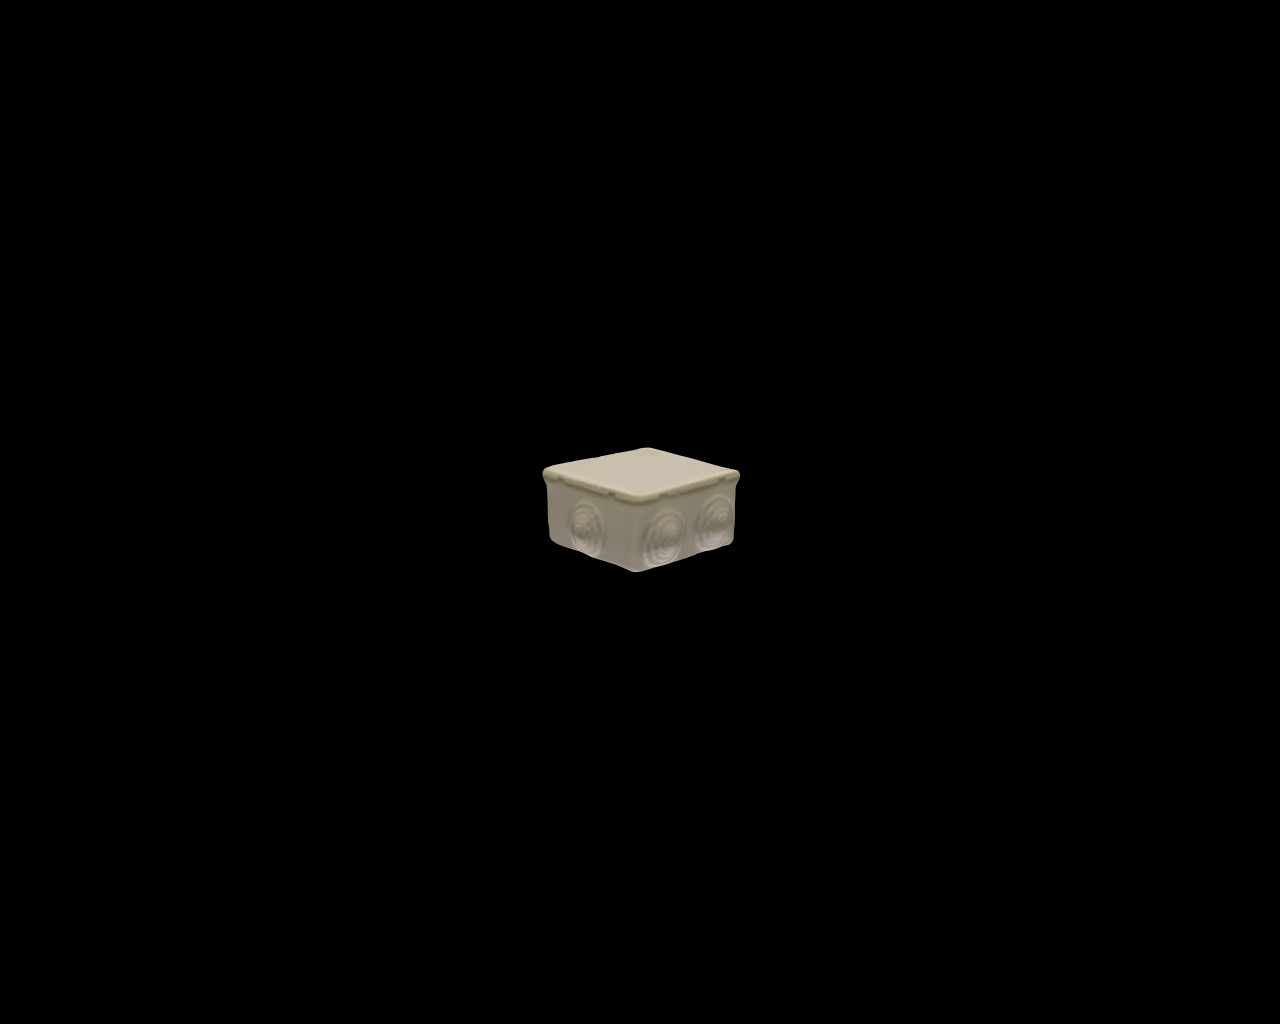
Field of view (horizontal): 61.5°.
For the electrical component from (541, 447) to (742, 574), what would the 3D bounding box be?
[{"bbox_3d":[0.001,-0.003,0.650,0.100,0.048,0.100,-15,22,-40],"label":"electrical component"}]
